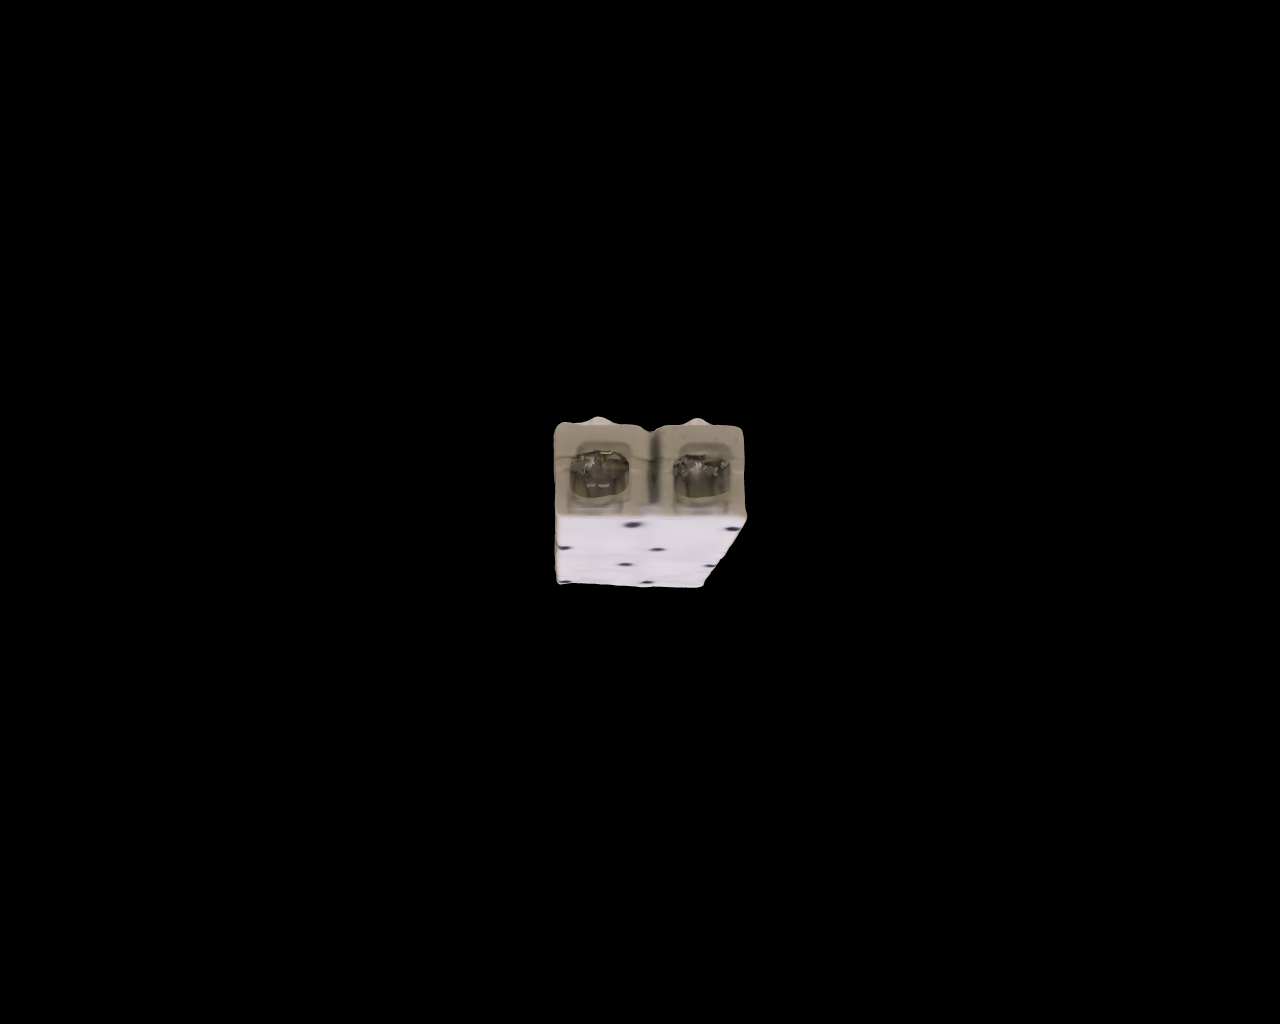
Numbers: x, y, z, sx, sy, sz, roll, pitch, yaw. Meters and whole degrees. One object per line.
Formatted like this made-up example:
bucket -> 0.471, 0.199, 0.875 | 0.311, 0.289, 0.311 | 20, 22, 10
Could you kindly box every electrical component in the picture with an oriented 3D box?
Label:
electrical component -> 0.001, -0.003, 0.650 | 0.105, 0.060, 0.186 | 1, -15, -3
